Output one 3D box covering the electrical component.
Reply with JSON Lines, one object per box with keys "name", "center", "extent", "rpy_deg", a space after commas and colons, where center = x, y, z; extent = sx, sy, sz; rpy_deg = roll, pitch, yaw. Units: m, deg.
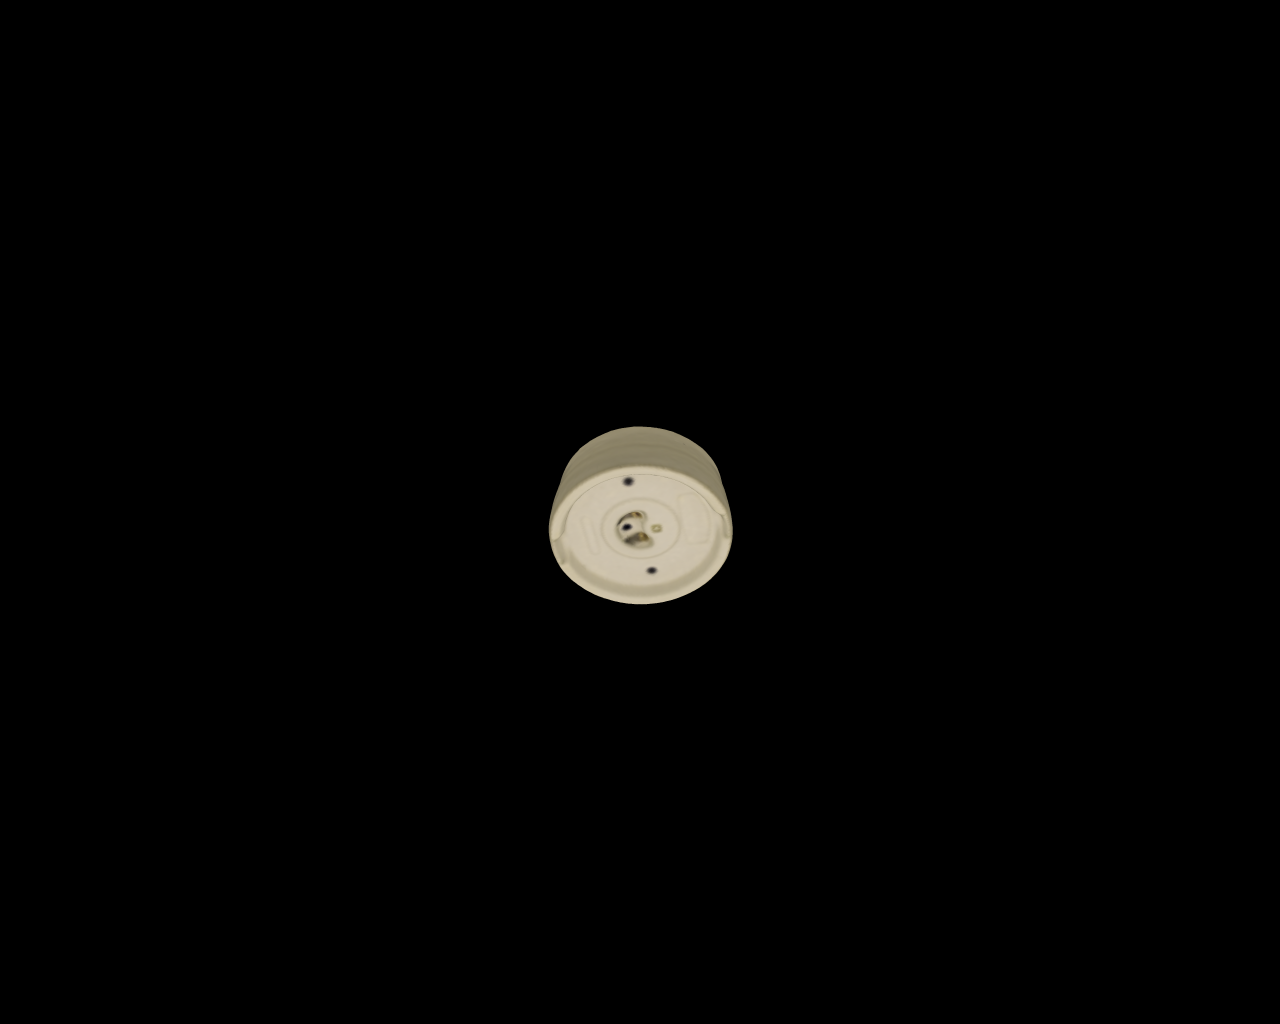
{"name": "electrical component", "center": [0.001, -0.003, 0.650], "extent": [0.108, 0.108, 0.060], "rpy_deg": [0, 39, 0]}
